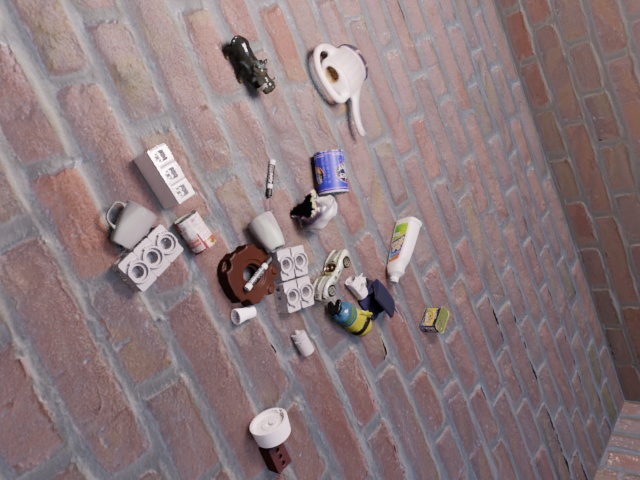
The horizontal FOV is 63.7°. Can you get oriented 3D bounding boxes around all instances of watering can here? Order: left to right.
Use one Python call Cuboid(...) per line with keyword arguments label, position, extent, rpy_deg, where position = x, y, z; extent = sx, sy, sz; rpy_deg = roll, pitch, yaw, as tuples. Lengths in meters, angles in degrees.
Cuboid(label="watering can", position=(0.100, -0.553, 1.832), extent=(0.343, 0.103, 0.229), rpy_deg=(54, 51, -21))

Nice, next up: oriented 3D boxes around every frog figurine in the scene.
Cuboid(label="frog figurine", position=(0.005, -0.083, 1.656), extent=(0.158, 0.124, 0.136), rpy_deg=(18, 104, -48))
